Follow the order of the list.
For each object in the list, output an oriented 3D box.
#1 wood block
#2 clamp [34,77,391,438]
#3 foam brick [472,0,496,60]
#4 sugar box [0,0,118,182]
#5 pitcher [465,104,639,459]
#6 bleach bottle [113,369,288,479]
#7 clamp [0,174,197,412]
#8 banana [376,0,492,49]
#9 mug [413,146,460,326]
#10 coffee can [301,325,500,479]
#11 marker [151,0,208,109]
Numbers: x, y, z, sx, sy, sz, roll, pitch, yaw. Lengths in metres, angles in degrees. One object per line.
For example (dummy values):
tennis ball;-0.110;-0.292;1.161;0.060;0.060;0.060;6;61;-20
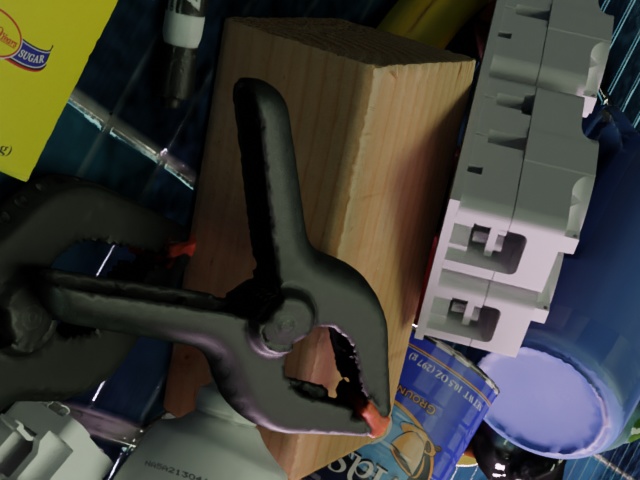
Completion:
wood block;-0.003;0.001;0.530;0.090;0.090;0.206;-14;121;-51
clamp;-0.018;0.019;0.443;0.120;0.039;0.171;-48;125;3
foam brick;0.137;-0.122;0.678;0.053;0.051;0.078;-52;145;-19
sugar box;-0.101;-0.117;0.358;0.093;0.048;0.176;29;88;-57
pitcher;0.190;0.027;0.744;0.242;0.149;0.145;-48;168;-43
bleach bottle;-0.063;0.184;0.469;0.068;0.103;0.251;50;55;-75
clamp;-0.127;0.039;0.416;0.209;0.036;0.164;-16;110;-54
banana;0.062;-0.116;0.597;0.197;0.037;0.069;-53;160;-16
mug;0.069;0.005;0.642;0.117;0.093;0.081;-17;133;-21
coffee can;0.029;0.125;0.643;0.140;0.103;0.102;-57;146;-12
marker;-0.053;-0.114;0.450;0.020;0.020;0.121;-12;120;-51
